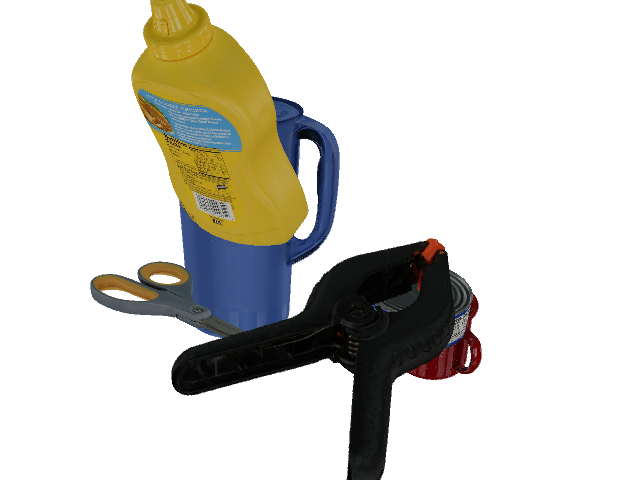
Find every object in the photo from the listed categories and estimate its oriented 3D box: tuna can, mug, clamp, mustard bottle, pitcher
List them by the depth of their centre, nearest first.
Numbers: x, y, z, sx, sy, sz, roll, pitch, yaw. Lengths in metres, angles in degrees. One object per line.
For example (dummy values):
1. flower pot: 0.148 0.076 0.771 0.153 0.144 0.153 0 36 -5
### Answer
1. clamp: 0.023 0.057 0.549 0.171 0.039 0.120 -33 56 -32
2. mustard bottle: -0.072 -0.080 0.690 0.096 0.058 0.191 20 -33 29
3. tuna can: 0.072 0.050 0.824 0.086 0.034 0.086 5 28 -3
4. pitcher: -0.075 -0.024 1.105 0.144 0.243 0.149 -11 23 -28
5. mug: 0.133 0.105 1.181 0.093 0.081 0.117 -23 40 -34

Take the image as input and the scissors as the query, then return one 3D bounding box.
1. scissors: -0.099 0.054 0.897 0.202 0.016 0.096 13 26 22
